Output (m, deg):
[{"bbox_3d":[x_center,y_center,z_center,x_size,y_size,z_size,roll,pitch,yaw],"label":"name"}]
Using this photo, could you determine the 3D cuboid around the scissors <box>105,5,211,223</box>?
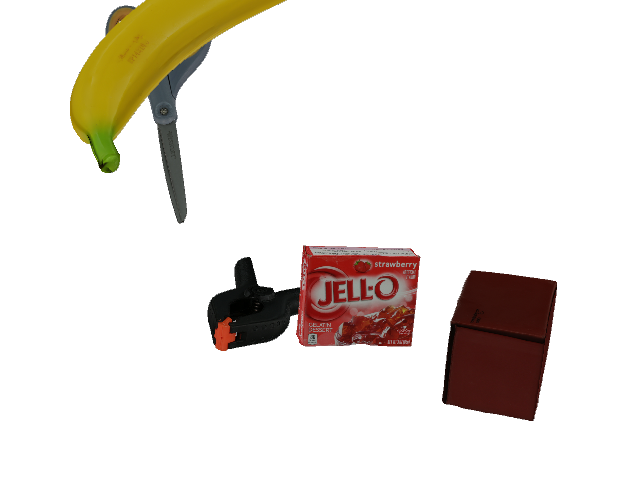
[{"bbox_3d":[-0.111,-0.116,0.867,0.096,0.202,0.016,-25,-20,-8],"label":"scissors"}]

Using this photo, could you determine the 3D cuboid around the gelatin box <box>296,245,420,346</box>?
[{"bbox_3d":[0.028,0.043,0.818,0.089,0.073,0.030,1,14,-10],"label":"gelatin box"}]

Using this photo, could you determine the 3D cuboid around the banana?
[{"bbox_3d":[-0.069,-0.108,0.566,0.070,0.197,0.037,31,-28,20],"label":"banana"}]

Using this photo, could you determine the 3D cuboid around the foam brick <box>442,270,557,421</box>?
[{"bbox_3d":[0.102,0.057,0.606,0.053,0.051,0.078,9,23,15],"label":"foam brick"}]

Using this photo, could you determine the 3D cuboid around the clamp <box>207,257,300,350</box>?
[{"bbox_3d":[-0.067,0.060,1.055,0.120,0.039,0.171,13,20,29],"label":"clamp"}]
